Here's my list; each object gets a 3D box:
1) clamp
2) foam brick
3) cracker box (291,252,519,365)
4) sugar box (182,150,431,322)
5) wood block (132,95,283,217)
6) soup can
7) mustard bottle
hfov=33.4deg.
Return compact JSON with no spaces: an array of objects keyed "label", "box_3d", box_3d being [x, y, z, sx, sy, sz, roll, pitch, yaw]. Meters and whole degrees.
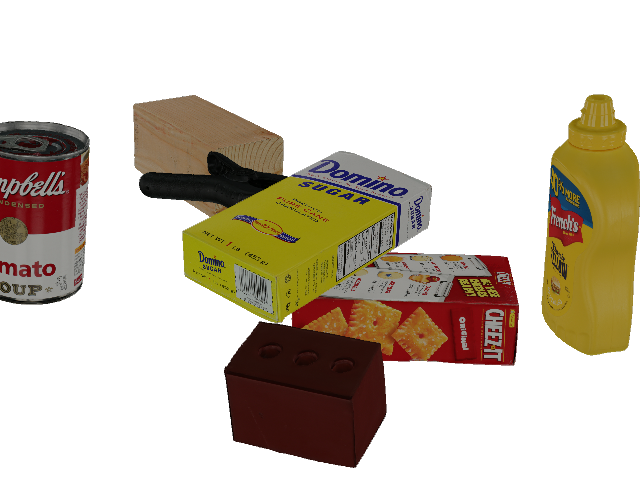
[{"label":"clamp","box_3d":[-0.088,-0.049,1.035,0.172,0.039,0.120,17,31,38]},{"label":"foam brick","box_3d":[-0.007,0.086,0.604,0.078,0.051,0.053,8,31,19]},{"label":"cracker box","box_3d":[0.086,0.066,1.081,0.214,0.072,0.164,2,16,6]},{"label":"sugar box","box_3d":[-0.006,-0.009,0.784,0.093,0.048,0.175,25,41,33]},{"label":"wood block","box_3d":[-0.138,-0.102,1.277,0.090,0.090,0.206,-13,27,-33]},{"label":"soup can","box_3d":[-0.185,-0.018,0.687,0.068,0.102,0.068,6,23,-3]},{"label":"mustard bottle","box_3d":[0.204,-0.016,0.805,0.058,0.192,0.096,-6,26,-7]}]
